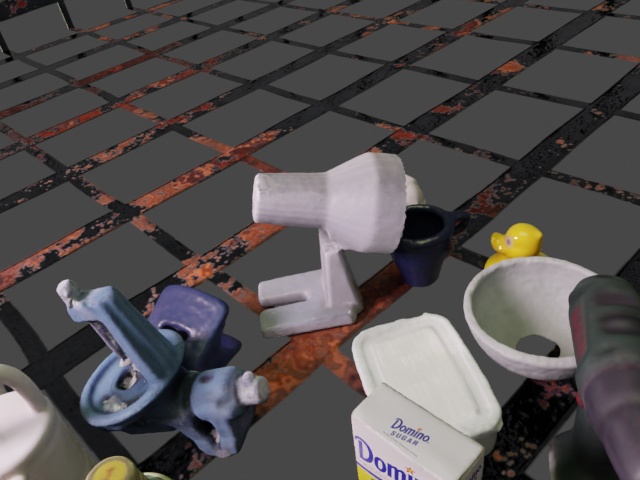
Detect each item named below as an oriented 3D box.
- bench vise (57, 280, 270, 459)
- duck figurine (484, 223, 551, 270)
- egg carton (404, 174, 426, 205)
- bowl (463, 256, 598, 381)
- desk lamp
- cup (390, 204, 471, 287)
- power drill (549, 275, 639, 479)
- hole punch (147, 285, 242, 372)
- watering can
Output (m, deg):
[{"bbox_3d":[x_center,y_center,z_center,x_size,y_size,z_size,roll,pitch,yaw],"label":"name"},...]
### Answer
[{"bbox_3d":[-0.159,0.119,0.580,0.207,0.220,0.121,-10,37,0],"label":"bench vise"},{"bbox_3d":[0.261,0.020,0.722,0.104,0.086,0.078,13,43,28],"label":"duck figurine"},{"bbox_3d":[0.086,-0.066,0.890,0.107,0.069,0.149,-32,42,-26],"label":"egg carton"},{"bbox_3d":[0.243,0.097,0.634,0.167,0.075,0.167,-6,37,5],"label":"bowl"},{"bbox_3d":[0.006,0.002,0.698,0.203,0.214,0.117,-12,37,-2],"label":"desk lamp"},{"bbox_3d":[0.143,0.010,0.755,0.118,0.095,0.091,-17,37,-8],"label":"cup"},{"bbox_3d":[0.234,0.148,0.458,0.075,0.209,0.230,1,39,15],"label":"power drill"},{"bbox_3d":[-0.162,0.119,0.687,0.108,0.091,0.101,13,43,28],"label":"hole punch"},{"bbox_3d":[-0.300,0.190,0.542,0.172,0.194,0.101,16,44,30],"label":"watering can"}]
